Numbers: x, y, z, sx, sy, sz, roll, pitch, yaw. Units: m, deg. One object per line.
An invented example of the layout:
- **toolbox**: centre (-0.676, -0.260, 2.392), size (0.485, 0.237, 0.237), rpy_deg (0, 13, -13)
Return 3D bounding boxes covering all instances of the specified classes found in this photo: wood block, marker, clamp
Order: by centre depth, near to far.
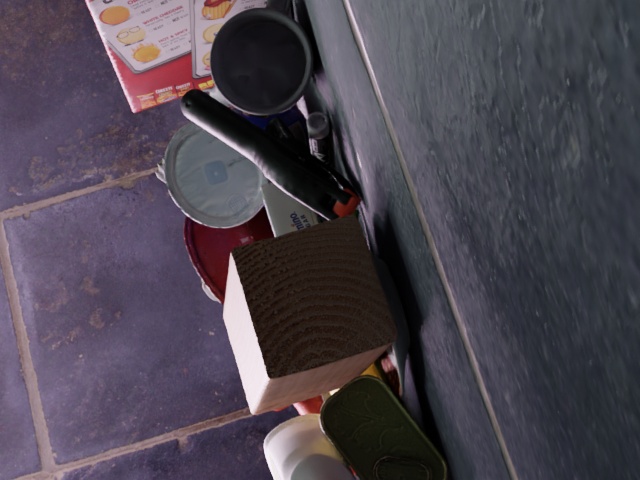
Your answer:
- **wood block**: centre (-0.015, 0.062, 0.778), size (0.206, 0.090, 0.091), rpy_deg (111, 141, -73)
- **clamp**: centre (-0.025, -0.066, 0.869), size (0.172, 0.039, 0.120), rpy_deg (41, -157, 25)
- **marker**: centre (0.001, -0.076, 0.935), size (0.121, 0.020, 0.020), rpy_deg (84, 169, -68)

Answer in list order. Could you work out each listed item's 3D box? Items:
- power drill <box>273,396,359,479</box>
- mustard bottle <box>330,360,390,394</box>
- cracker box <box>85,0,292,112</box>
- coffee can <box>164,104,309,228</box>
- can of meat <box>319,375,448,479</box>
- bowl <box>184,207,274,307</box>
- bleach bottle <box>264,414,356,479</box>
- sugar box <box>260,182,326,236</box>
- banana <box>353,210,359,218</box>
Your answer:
- **power drill**: centre (0.012, 0.215, 1.148), size (0.187, 0.057, 0.184), rpy_deg (49, -175, -3)
- **mustard bottle**: centre (0.054, 0.182, 0.952), size (0.192, 0.058, 0.096), rpy_deg (-111, 5, -48)
- **cracker box**: centre (-0.110, -0.209, 0.903), size (0.214, 0.164, 0.072), rpy_deg (82, 169, -67)
- **coffee can**: centre (-0.074, -0.079, 1.020), size (0.140, 0.103, 0.103), rpy_deg (-46, -57, -66)
- **can of meat**: centre (0.046, 0.153, 0.804), size (0.102, 0.057, 0.084), rpy_deg (51, 175, 8)
- **bowl**: centre (-0.059, 0.014, 1.077), size (0.162, 0.055, 0.162), rpy_deg (37, -151, -25)
- **bleach bottle**: centre (-0.002, 0.192, 0.848), size (0.251, 0.068, 0.102), rpy_deg (104, 141, -81)
- **sugar box**: centre (-0.006, 0.001, 0.984), size (0.176, 0.048, 0.093), rpy_deg (50, -158, -80)
- **banana**: centre (0.032, 0.049, 0.917), size (0.198, 0.037, 0.069), rpy_deg (87, -165, -62)
